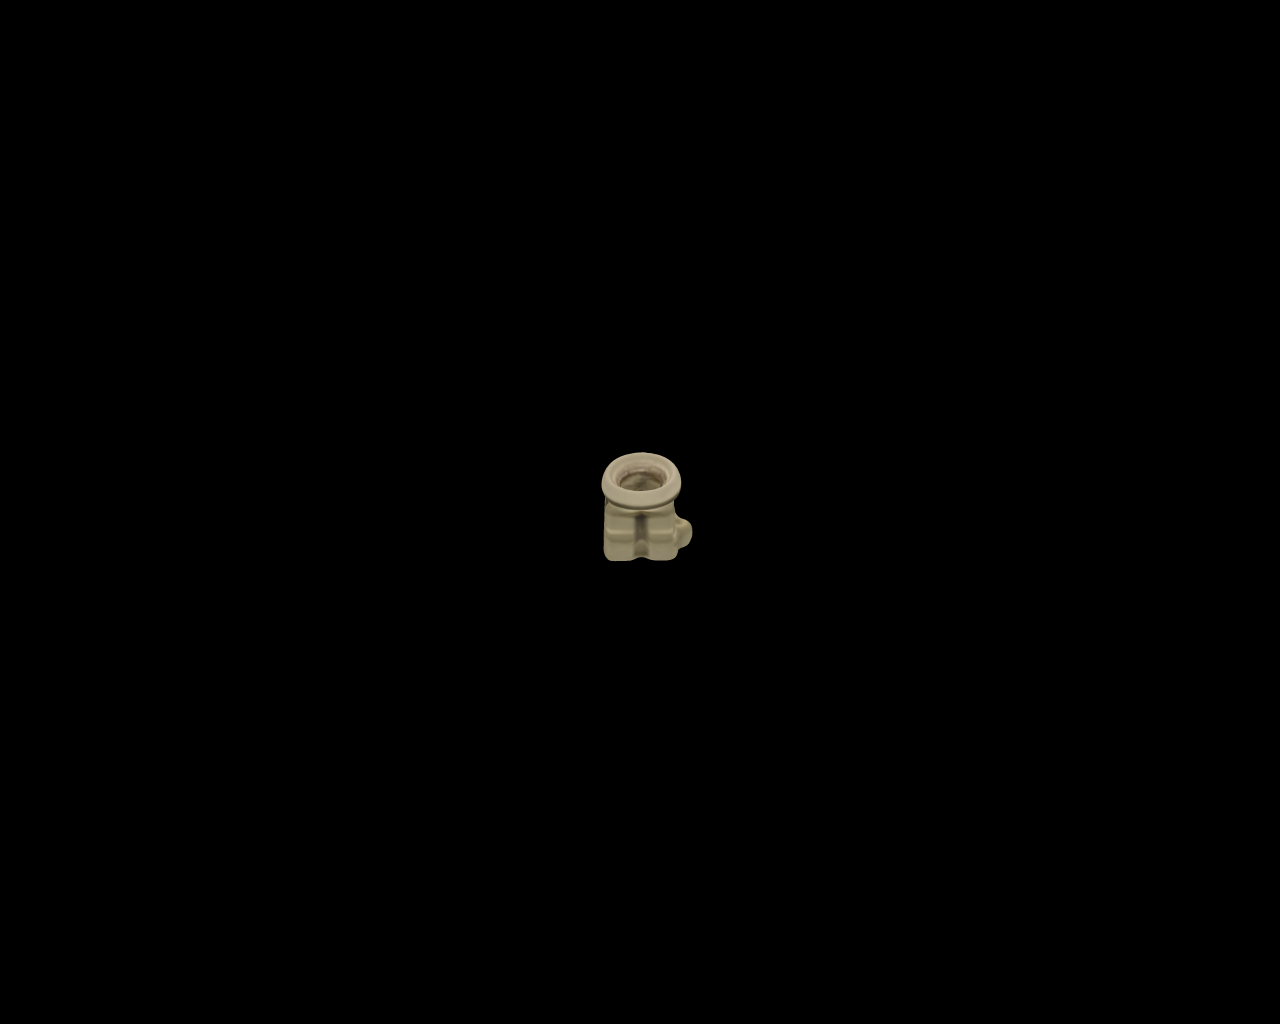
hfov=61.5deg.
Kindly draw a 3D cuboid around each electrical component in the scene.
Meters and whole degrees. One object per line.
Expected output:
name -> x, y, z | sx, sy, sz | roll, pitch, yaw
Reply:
electrical component -> 0.001, -0.003, 0.650 | 0.066, 0.055, 0.048 | -2, 36, -2
